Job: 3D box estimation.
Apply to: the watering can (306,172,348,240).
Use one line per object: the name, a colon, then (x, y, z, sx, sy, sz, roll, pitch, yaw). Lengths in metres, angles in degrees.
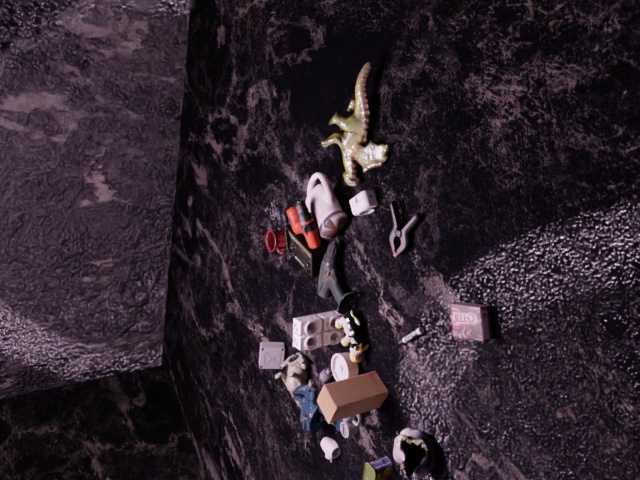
watering can: (0.006, -0.096, 1.898, 0.339, 0.104, 0.228, 106, 143, -55)

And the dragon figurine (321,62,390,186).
dragon figurine: (0.143, -0.340, 1.672, 0.246, 0.123, 0.401, 47, 136, 22)

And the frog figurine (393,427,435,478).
frog figurine: (0.282, 0.639, 1.549, 0.139, 0.123, 0.157, 59, 177, 23)
